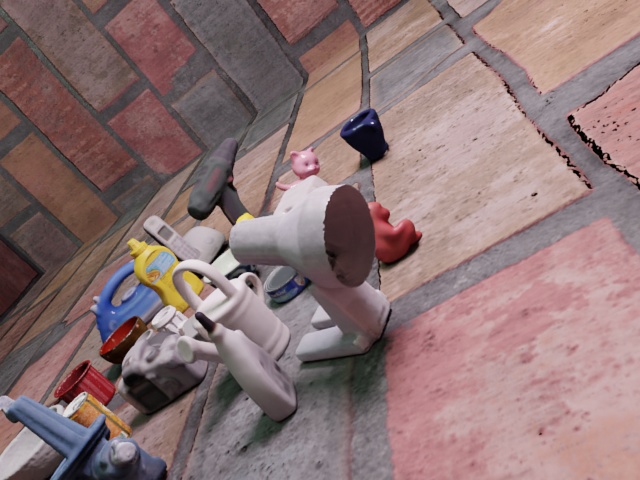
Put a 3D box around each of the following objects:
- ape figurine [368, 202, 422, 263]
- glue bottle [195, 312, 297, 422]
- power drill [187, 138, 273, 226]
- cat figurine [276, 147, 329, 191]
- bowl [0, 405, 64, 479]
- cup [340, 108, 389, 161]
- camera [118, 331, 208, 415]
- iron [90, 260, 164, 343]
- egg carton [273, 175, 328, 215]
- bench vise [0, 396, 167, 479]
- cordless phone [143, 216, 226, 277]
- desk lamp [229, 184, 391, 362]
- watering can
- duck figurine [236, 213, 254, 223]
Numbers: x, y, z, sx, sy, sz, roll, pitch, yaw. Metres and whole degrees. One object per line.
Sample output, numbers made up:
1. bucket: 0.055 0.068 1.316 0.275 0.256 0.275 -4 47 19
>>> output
1. ape figurine: 0.094 -0.018 0.847 0.076 0.092 0.077 -44 22 -11
2. glue bottle: -0.095 0.148 0.717 0.037 0.173 0.078 -37 22 8
3. power drill: -0.204 -0.103 1.348 0.075 0.209 0.230 -19 30 42
4. cat figurine: -0.042 -0.146 1.291 0.128 0.118 0.067 -42 21 -5
5. bowl: -0.519 0.397 1.062 0.167 0.075 0.167 -33 22 16
6. cup: 0.109 -0.218 1.214 0.092 0.095 0.117 -45 22 -12
7. camera: -0.275 0.206 1.000 0.143 0.101 0.136 -33 22 16
8. iron: -0.469 0.139 1.399 0.259 0.142 0.118 -47 22 -18
9. egg carton: -0.035 -0.069 1.194 0.107 0.069 0.150 -28 24 29
10. bench vise: -0.327 0.272 0.789 0.207 0.220 0.121 -30 24 24
11. cordless phone: -0.333 -0.008 1.406 0.094 0.185 0.148 -23 27 36
12. desk lamp: -0.002 0.043 0.715 0.202 0.214 0.118 -20 29 41
13. watering can: -0.142 0.109 0.843 0.100 0.194 0.173 -31 23 21
14. duck figurine: -0.144 -0.022 1.257 0.077 0.086 0.105 -19 30 43
